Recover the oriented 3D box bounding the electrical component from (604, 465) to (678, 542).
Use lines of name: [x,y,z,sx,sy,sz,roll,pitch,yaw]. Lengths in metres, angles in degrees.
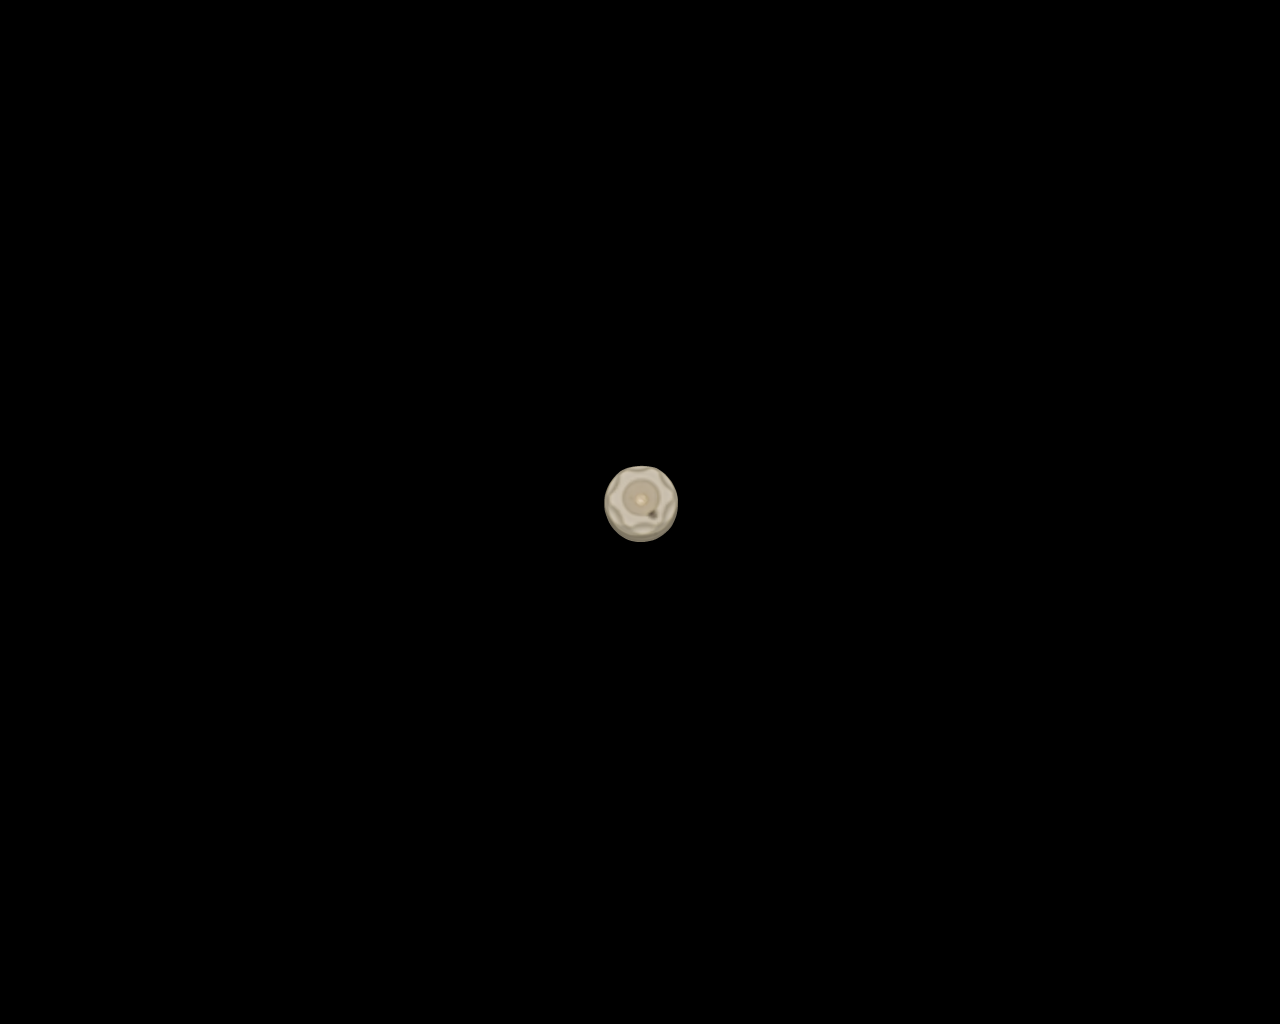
electrical component: [0.001,-0.003,0.650,0.043,0.043,0.062,0,-11,0]
